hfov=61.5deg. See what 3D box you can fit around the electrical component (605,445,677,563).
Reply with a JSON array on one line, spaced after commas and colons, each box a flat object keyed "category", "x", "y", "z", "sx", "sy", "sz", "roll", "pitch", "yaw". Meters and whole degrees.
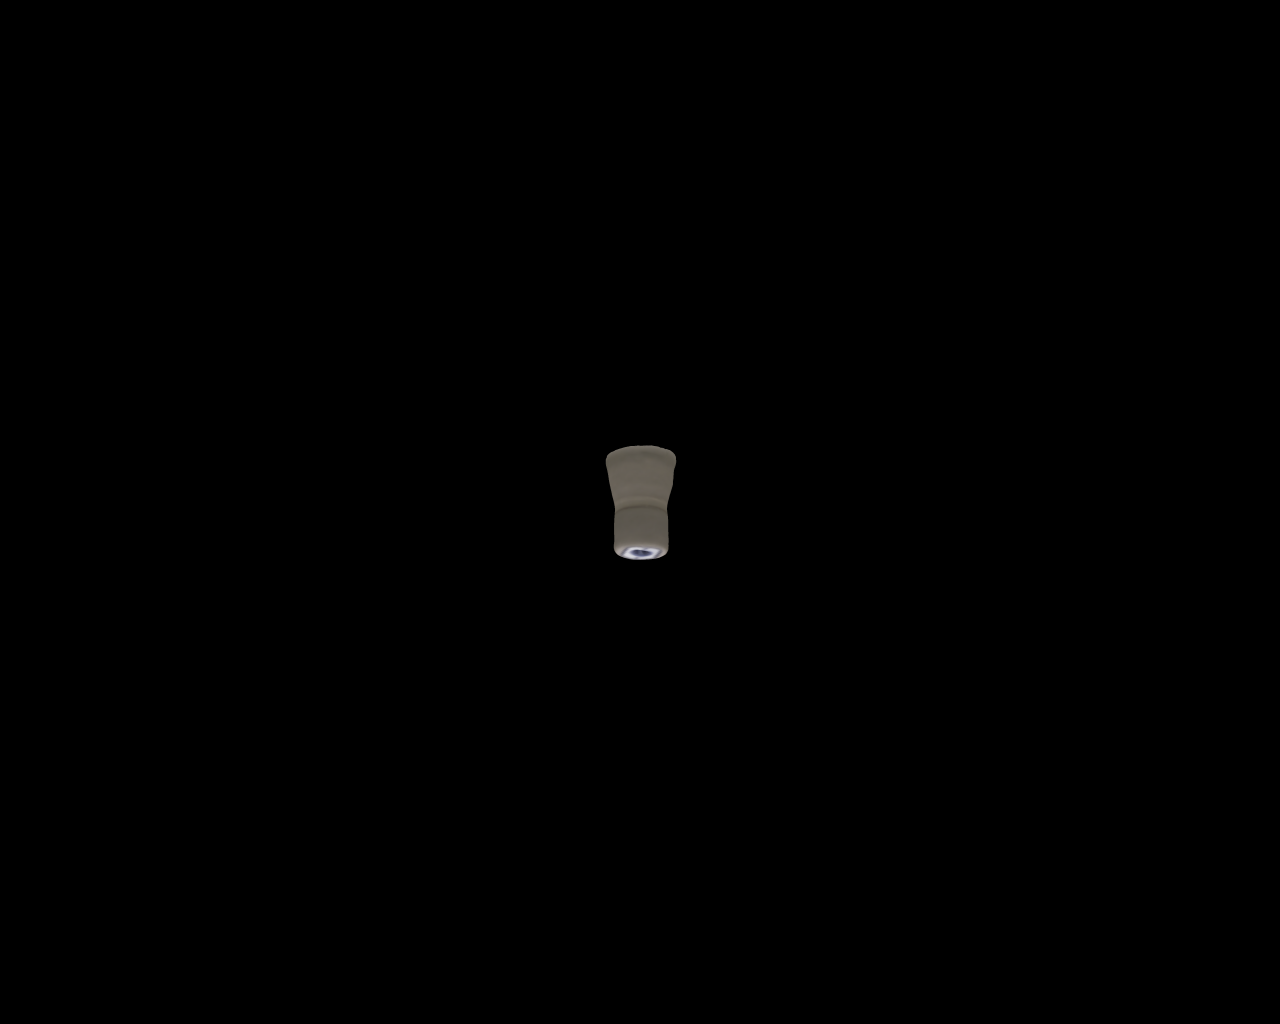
[{"category": "electrical component", "x": 0.001, "y": -0.003, "z": 0.650, "sx": 0.044, "sy": 0.065, "sz": 0.044, "roll": 0, "pitch": -20, "yaw": 0}]
